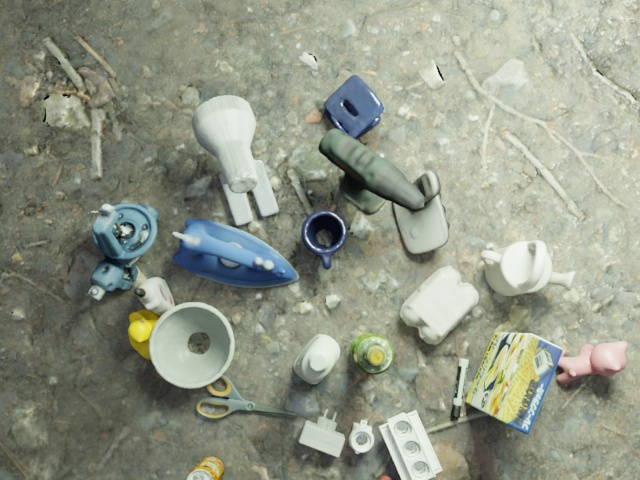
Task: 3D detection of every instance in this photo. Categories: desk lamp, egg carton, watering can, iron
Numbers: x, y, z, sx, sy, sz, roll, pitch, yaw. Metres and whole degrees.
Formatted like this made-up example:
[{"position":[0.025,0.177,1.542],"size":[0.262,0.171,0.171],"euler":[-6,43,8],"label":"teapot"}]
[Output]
[{"position":[-0.159,-0.153,1.123],"size":[0.118,0.213,0.203],"euler":[-20,82,-3],"label":"desk lamp"},{"position":[0.240,0.131,1.156],"size":[0.107,0.069,0.150],"euler":[44,84,6],"label":"egg carton"},{"position":[0.401,0.053,1.104],"size":[0.173,0.194,0.101],"euler":[-3,82,0],"label":"watering can"},{"position":[-0.166,0.031,1.133],"size":[0.258,0.141,0.119],"euler":[17,82,2],"label":"iron"}]

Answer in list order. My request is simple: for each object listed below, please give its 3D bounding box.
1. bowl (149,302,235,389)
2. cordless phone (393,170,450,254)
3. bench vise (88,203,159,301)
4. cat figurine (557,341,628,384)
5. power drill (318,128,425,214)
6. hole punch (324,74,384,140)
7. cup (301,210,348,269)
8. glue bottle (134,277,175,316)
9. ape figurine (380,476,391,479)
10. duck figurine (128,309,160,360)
[{"position":[-0.248,0.208,1.141],"size":[0.167,0.075,0.167],"euler":[0,82,0],"label":"bowl"},{"position":[0.208,-0.055,1.124],"size":[0.094,0.185,0.147],"euler":[-17,82,-2],"label":"cordless phone"},{"position":[-0.384,0.016,1.095],"size":[0.121,0.220,0.207],"euler":[5,82,1],"label":"bench vise"},{"position":[0.534,0.240,1.116],"size":[0.128,0.118,0.067],"euler":[-19,82,-3],"label":"cat figurine"},{"position":[0.098,-0.119,1.121],"size":[0.229,0.208,0.076],"euler":[38,84,5],"label":"power drill"},{"position":[0.070,-0.272,1.202],"size":[0.101,0.091,0.108],"euler":[-39,83,-5],"label":"hole punch"},{"position":[0.011,0.004,1.161],"size":[0.091,0.095,0.118],"euler":[-6,82,-1],"label":"cup"},{"position":[-0.326,0.106,1.106],"size":[0.037,0.173,0.078],"euler":[-26,82,-3],"label":"glue bottle"},{"position":[0.141,0.493,1.092],"size":[0.076,0.092,0.078],"euler":[-35,83,-5],"label":"ape figurine"},{"position":[-0.350,0.188,1.139],"size":[0.077,0.086,0.104],"euler":[-20,82,-3],"label":"duck figurine"}]
